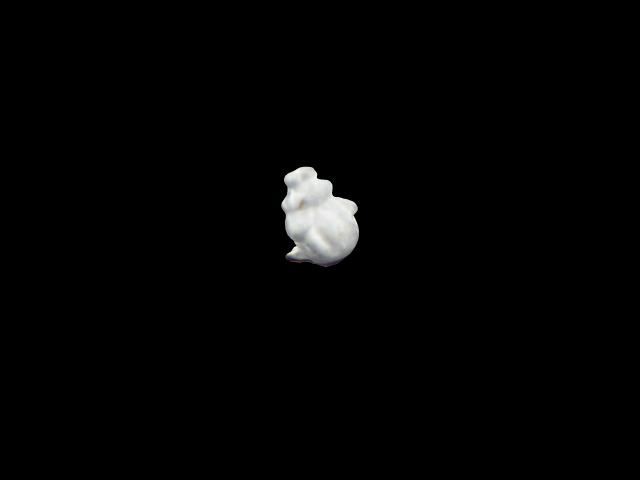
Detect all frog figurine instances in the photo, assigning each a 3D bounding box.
[{"bbox_3d":[0.003,-0.043,0.850,0.138,0.156,0.124,-16,32,-28],"label":"frog figurine"}]
